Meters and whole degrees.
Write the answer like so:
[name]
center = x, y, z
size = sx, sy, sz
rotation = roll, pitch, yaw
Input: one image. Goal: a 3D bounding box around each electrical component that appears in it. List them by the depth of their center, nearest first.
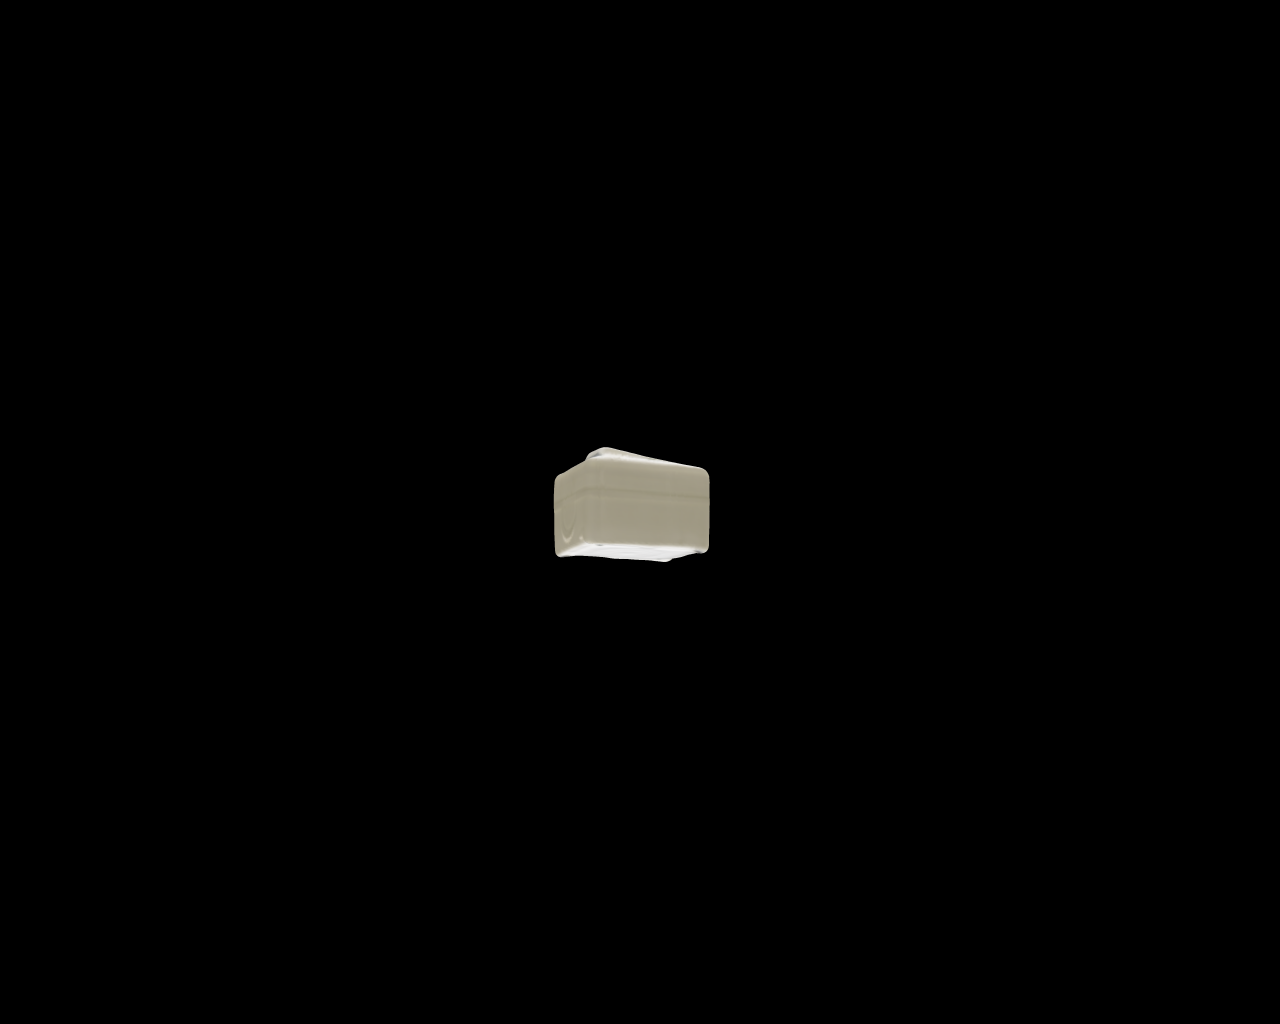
[electrical component]
center = 0.001, -0.003, 0.650
size = 0.096, 0.061, 0.061
rotation = 5, -11, -24
